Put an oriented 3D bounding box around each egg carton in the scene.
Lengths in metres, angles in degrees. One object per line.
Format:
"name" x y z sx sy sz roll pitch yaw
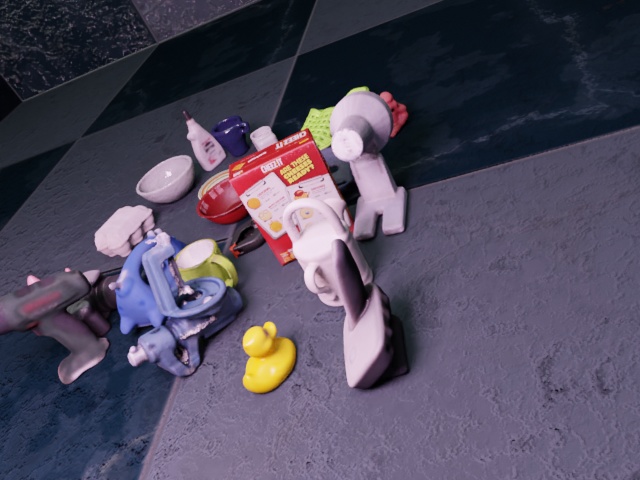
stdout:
"egg carton" -0.487 -0.024 1.431 0.107 0.070 0.150 -1 43 34

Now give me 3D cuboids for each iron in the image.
"iron" -0.332 0.059 1.151 0.118 0.142 0.258 -13 37 21

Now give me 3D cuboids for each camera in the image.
"camera" -0.452 0.118 1.196 0.136 0.101 0.143 -16 36 18

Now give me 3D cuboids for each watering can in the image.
"watering can" 0.007 0.004 0.937 0.101 0.194 0.172 -21 35 11

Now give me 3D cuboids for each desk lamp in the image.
"desk lamp" 0.087 -0.145 1.056 0.117 0.214 0.203 -14 37 20

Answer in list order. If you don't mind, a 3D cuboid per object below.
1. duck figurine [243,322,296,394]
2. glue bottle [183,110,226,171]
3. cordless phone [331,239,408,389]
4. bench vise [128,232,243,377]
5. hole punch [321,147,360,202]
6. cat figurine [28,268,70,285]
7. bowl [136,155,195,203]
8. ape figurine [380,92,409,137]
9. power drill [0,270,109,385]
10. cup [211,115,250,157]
"duck figurine" -0.090 0.175 0.881 0.077 0.086 0.105 3 45 38
"glue bottle" -0.323 -0.275 1.546 0.037 0.173 0.078 7 48 40
"cordless phone" 0.048 0.100 0.792 0.094 0.185 0.147 -21 35 11
"bench vise" -0.240 0.110 0.951 0.121 0.220 0.207 -3 42 33
"hole punch" 0.028 -0.133 1.191 0.108 0.091 0.101 -15 37 19
"cat figurine" -0.598 0.118 1.283 0.128 0.118 0.067 -41 36 -18
"bowl" -0.396 -0.149 1.523 0.167 0.075 0.167 -19 36 14
"ape figurine" 0.158 -0.293 1.304 0.077 0.092 0.076 -23 35 9
"power drill" -0.511 0.170 1.074 0.230 0.209 0.075 -39 36 -14
"cup" -0.223 -0.277 1.548 0.117 0.095 0.092 -3 42 32
